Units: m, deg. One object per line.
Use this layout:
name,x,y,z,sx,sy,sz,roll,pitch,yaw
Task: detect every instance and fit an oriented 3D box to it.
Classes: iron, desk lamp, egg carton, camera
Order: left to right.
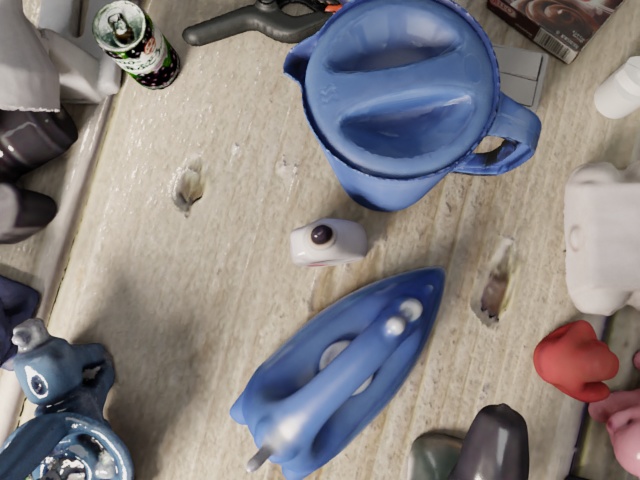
camera,-0.324,-0.086,0.591,0.137,0.101,0.143,-28,83,1
desk lamp,-0.282,-0.196,0.541,0.118,0.213,0.203,4,85,5
iron,0.029,0.112,0.526,0.258,0.141,0.118,-45,83,-1
egg carton,0.291,-0.002,0.554,0.107,0.069,0.150,-1,85,4

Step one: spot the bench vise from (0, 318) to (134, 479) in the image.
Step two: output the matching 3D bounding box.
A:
bench vise,-0.252,0.181,0.502,0.121,0.220,0.207,-37,83,0

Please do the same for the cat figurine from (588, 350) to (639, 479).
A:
cat figurine,0.304,0.162,0.514,0.067,0.118,0.128,42,89,7

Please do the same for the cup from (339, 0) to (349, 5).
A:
cup,0.061,-0.267,0.582,0.091,0.095,0.118,23,87,6

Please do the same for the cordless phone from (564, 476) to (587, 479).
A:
cordless phone,0.274,0.278,0.471,0.147,0.185,0.094,10,86,5

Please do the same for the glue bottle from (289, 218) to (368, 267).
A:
glue bottle,0.005,0.002,0.522,0.078,0.173,0.037,-11,84,4

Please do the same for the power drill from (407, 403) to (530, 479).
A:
power drill,0.115,0.234,0.475,0.075,0.208,0.230,8,85,5

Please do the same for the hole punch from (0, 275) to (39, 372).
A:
hole punch,-0.361,0.084,0.583,0.108,0.091,0.101,17,86,6

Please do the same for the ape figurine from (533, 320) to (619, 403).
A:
ape figurine,0.246,0.114,0.535,0.076,0.092,0.078,8,85,5
